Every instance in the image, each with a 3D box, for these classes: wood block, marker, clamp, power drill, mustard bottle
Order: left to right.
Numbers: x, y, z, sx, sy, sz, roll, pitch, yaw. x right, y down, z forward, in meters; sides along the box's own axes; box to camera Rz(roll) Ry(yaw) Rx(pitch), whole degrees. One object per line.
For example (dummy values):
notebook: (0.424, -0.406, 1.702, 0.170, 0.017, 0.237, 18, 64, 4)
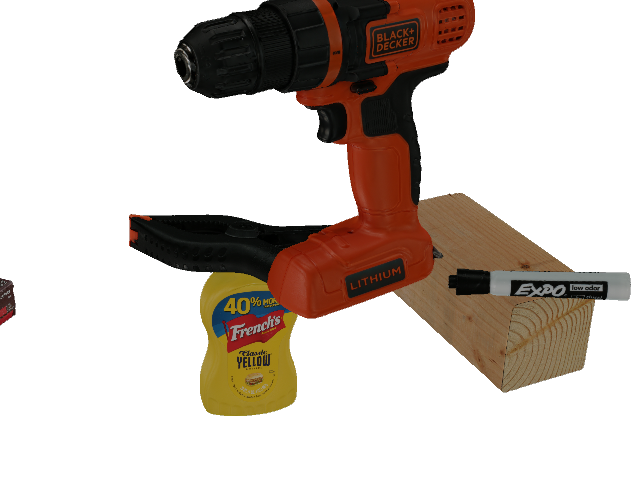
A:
clamp: (-0.057, 0.009, 0.834, 0.210, 0.036, 0.164, 6, 16, 9)
mustard bottle: (-0.069, 0.076, 1.042, 0.096, 0.192, 0.058, -3, 23, -13)
power drill: (0.006, -0.052, 0.611, 0.184, 0.188, 0.057, -17, 34, -28)
wood block: (0.150, 0.041, 0.994, 0.090, 0.090, 0.206, -11, 30, -24)
marker: (0.148, 0.030, 0.726, 0.121, 0.020, 0.020, 2, 0, 7)

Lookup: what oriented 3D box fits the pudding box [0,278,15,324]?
pudding box: (-0.331, 0.057, 0.905, 0.114, 0.039, 0.089, 9, 26, 20)
